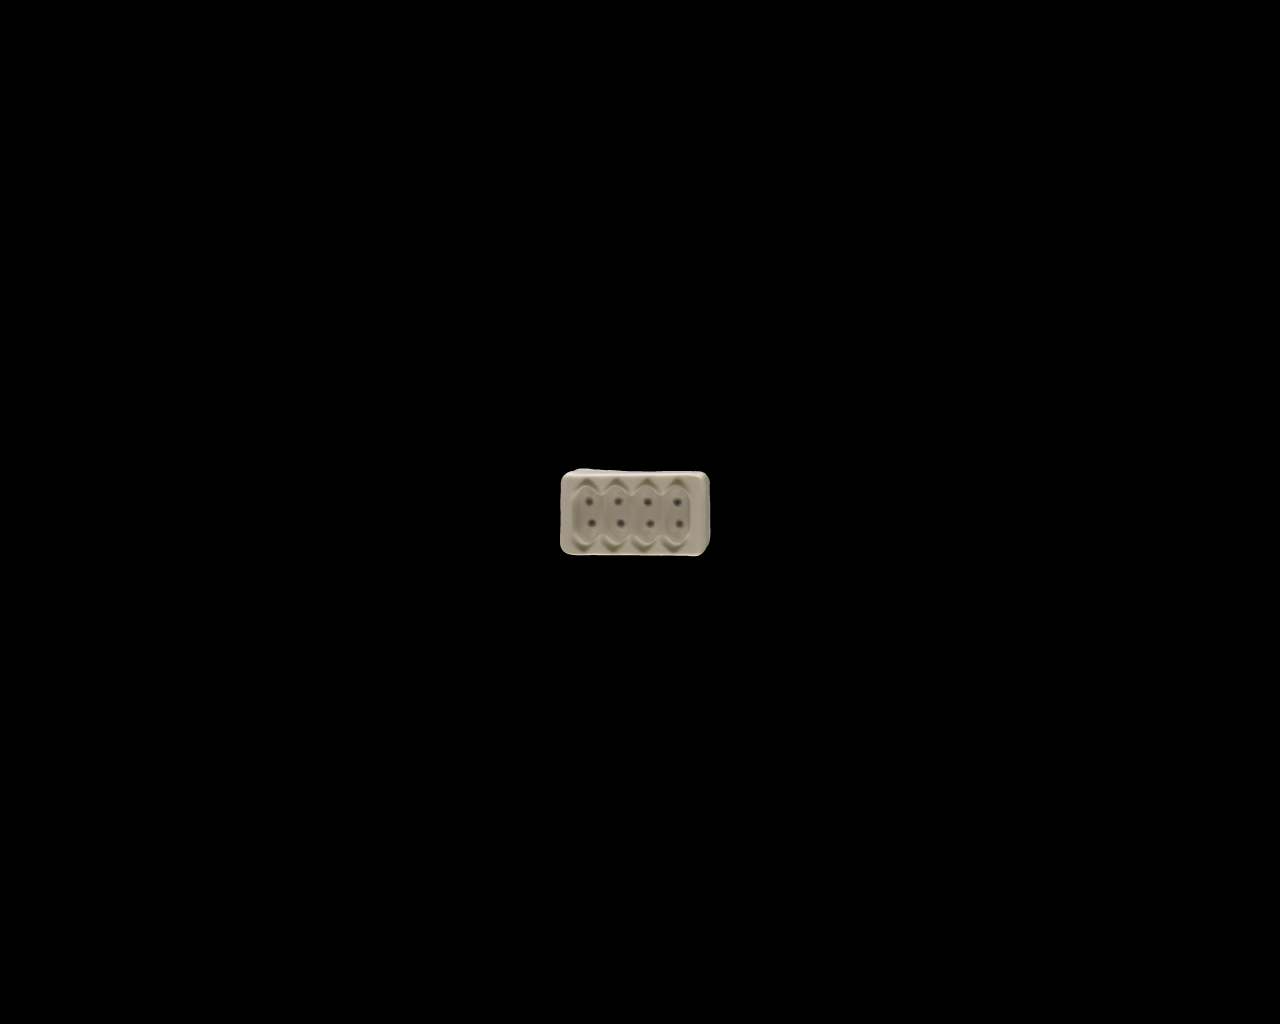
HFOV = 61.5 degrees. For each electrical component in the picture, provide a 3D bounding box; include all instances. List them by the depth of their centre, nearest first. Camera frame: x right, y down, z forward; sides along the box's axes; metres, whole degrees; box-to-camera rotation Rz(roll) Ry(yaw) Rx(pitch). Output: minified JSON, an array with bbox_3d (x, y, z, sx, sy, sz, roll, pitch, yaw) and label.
[{"bbox_3d":[0.001,-0.003,0.650,0.083,0.047,0.076,1,8,9],"label":"electrical component"}]
